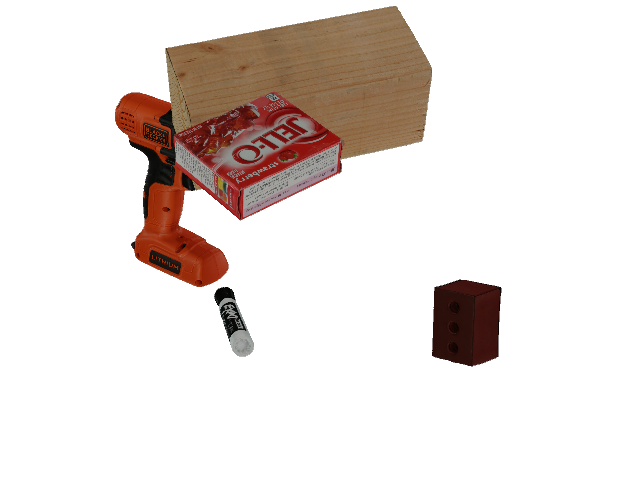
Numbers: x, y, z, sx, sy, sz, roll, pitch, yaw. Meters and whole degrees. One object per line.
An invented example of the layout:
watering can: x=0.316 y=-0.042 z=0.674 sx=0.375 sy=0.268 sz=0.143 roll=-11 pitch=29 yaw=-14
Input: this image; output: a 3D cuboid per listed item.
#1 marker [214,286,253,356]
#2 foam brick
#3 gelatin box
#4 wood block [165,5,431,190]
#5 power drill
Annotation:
marker: x=-0.078 y=0.069 z=0.946 sx=0.020 sy=0.020 sz=0.121 roll=0 pitch=19 yaw=-13
foam brick: x=0.152 y=0.085 z=1.111 sx=0.053 sy=0.078 sz=0.051 roll=10 pitch=16 yaw=40
gelatin box: x=-0.041 y=-0.058 z=0.705 sx=0.089 sy=0.030 sz=0.073 roll=-28 pitch=50 yaw=-30
wood block: x=-0.019 y=-0.123 z=0.914 sx=0.206 sy=0.090 sz=0.091 roll=-13 pitch=-38 yaw=-12
power drill: x=-0.132 y=-0.049 z=1.104 sx=0.185 sy=0.188 sz=0.057 roll=23 pitch=34 yaw=29
